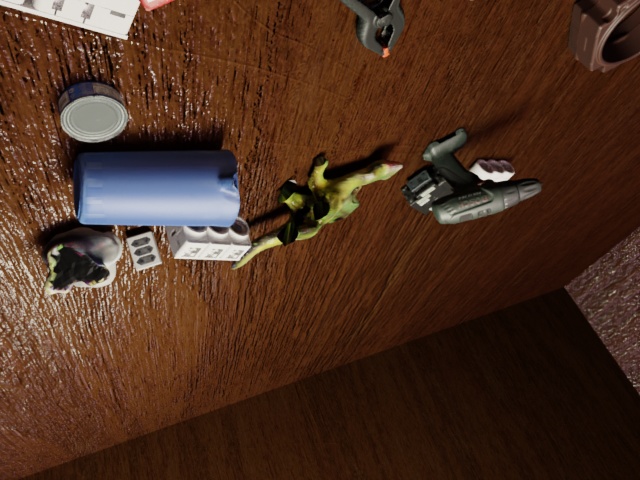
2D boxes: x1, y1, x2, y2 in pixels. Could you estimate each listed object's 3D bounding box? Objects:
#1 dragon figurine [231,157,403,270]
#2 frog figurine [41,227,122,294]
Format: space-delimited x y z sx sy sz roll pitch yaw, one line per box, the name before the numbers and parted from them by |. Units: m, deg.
dragon figurine | 0.003 -0.057 1.134 0.405 0.124 0.242 -37 159 25
frog figurine | -0.427 0.033 0.950 0.137 0.122 0.160 -35 -171 2
